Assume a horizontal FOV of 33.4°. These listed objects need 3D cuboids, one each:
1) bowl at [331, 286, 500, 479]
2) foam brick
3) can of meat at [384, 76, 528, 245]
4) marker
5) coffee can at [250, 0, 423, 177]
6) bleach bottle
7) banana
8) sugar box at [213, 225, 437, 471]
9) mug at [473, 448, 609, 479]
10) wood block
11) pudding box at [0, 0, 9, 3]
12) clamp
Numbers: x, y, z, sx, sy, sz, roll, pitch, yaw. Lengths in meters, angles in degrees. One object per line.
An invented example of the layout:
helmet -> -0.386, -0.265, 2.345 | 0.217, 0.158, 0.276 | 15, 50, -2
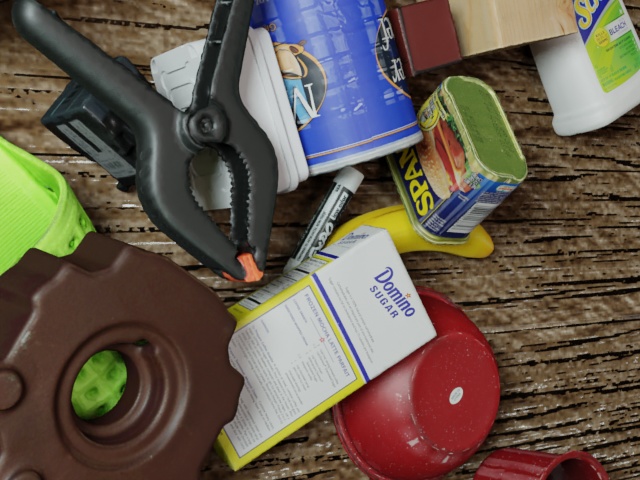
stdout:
bowl -> 0.088, 0.117, 0.830 | 0.161, 0.055, 0.162 | 1, 88, -34
foam brick -> 0.059, -0.148, 0.808 | 0.051, 0.078, 0.053 | -22, 102, -34
can of meat -> 0.102, -0.061, 0.805 | 0.057, 0.084, 0.102 | 3, 55, -34
marker -> -0.005, 0.001, 0.777 | 0.020, 0.020, 0.121 | 32, 85, -29
coffee can -> 0.005, -0.124, 0.755 | 0.102, 0.103, 0.140 | -22, 100, -33
bleach bottle -> 0.203, -0.224, 0.921 | 0.102, 0.068, 0.251 | -33, 104, -32
banana -> 0.059, 0.006, 0.829 | 0.197, 0.037, 0.070 | -19, 121, -31
sugar box -> -0.013, 0.072, 0.748 | 0.176, 0.048, 0.093 | -32, 107, -19
mug -> 0.173, 0.225, 0.866 | 0.093, 0.082, 0.117 | 29, 72, -30
wood block -> 0.126, -0.254, 0.851 | 0.090, 0.090, 0.206 | -17, 98, -34
pudding box -> -0.201, -0.158, 0.624 | 0.113, 0.090, 0.039 | -25, 100, -32
clamp -> -0.071, -0.077, 0.652 | 0.164, 0.036, 0.210 | -32, 107, -28
